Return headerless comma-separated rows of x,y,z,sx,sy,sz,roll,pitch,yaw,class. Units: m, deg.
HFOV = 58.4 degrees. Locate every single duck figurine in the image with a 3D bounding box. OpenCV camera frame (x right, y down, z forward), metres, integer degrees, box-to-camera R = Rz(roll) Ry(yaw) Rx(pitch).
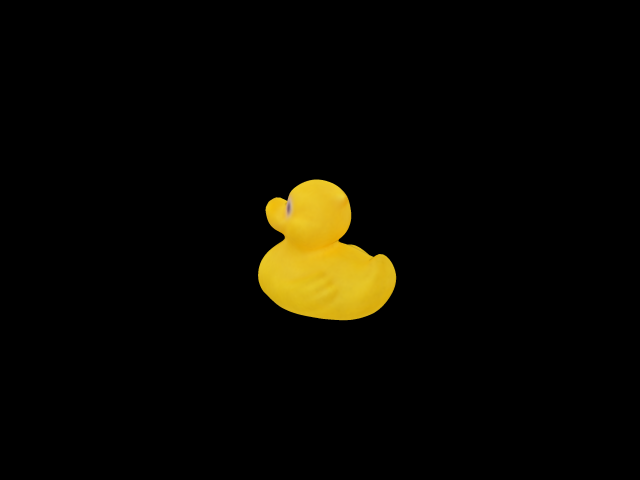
0.004,0.001,0.400,0.104,0.086,0.078,16,32,27,duck figurine
